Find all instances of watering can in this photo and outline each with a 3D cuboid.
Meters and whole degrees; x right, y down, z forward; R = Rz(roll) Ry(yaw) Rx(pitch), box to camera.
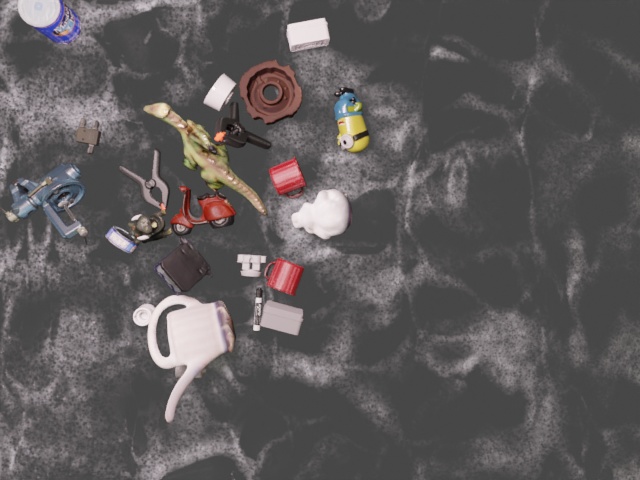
[{"bbox_3d":[-0.330,0.286,1.355,0.225,0.101,0.355,-12,53,-13],"label":"watering can"}]

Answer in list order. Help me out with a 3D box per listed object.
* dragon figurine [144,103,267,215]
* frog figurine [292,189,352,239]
[{"bbox_3d":[-0.286,-0.216,1.349,0.410,0.242,0.123,40,85,-2],"label":"dragon figurine"},{"bbox_3d":[0.004,-0.072,1.428,0.159,0.124,0.135,-2,111,-15],"label":"frog figurine"}]
